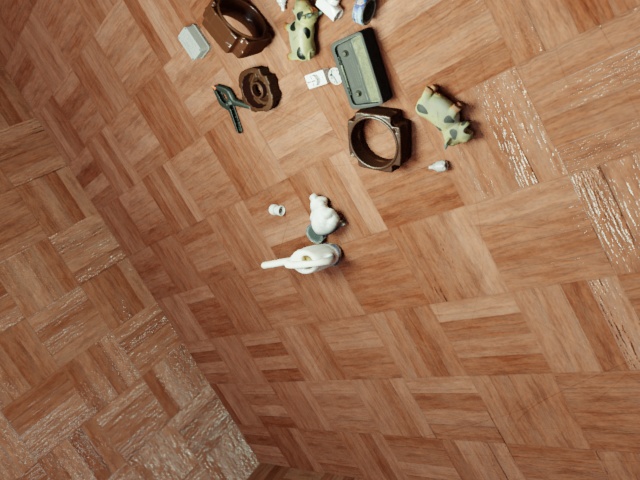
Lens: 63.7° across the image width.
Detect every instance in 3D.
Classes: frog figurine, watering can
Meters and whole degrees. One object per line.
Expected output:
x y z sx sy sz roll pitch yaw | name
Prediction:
0.006 -0.100 1.984 0.157 0.124 0.137 54 158 -21 | frog figurine
-0.061 0.078 2.089 0.346 0.226 0.104 -4 97 44 | watering can
